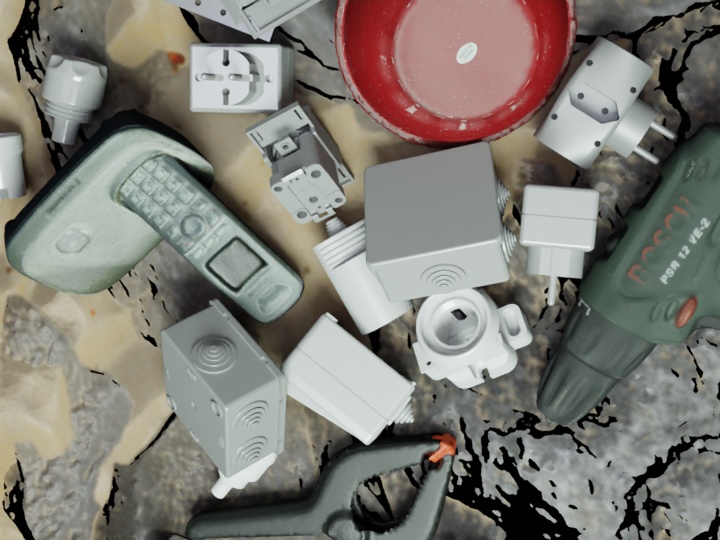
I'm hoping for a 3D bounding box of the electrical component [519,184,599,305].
[{"bbox_3d":[0.130,-0.015,0.711,0.047,0.066,0.076,6,91,10],"label":"electrical component"}]

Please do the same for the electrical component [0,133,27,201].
[{"bbox_3d":[-0.269,-0.077,0.799,0.040,0.040,0.046,-2,104,11],"label":"electrical component"}]

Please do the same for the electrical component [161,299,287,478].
[{"bbox_3d":[-0.096,0.084,0.747,0.100,0.048,0.099,45,147,31],"label":"electrical component"}]

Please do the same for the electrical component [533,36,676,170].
[{"bbox_3d":[0.168,-0.100,0.708,0.079,0.043,0.077,33,103,4],"label":"electrical component"}]

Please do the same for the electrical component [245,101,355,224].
[{"bbox_3d":[-0.038,-0.070,0.735,0.042,0.063,0.081,-27,134,13],"label":"electrical component"}]

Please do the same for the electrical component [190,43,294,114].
[{"bbox_3d":[-0.086,-0.131,0.735,0.066,0.077,0.047,3,99,10],"label":"electrical component"}]

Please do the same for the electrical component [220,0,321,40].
[{"bbox_3d":[-0.038,-0.216,0.693,0.121,0.063,0.078,-35,91,-17],"label":"electrical component"}]

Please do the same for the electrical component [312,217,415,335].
[{"bbox_3d":[0.000,0.000,0.756,0.043,0.043,0.081,-29,92,14],"label":"electrical component"}]

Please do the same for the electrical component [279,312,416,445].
[{"bbox_3d":[-0.006,0.083,0.753,0.096,0.061,0.061,39,86,3],"label":"electrical component"}]

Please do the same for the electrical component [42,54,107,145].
[{"bbox_3d":[-0.209,-0.122,0.778,0.043,0.043,0.062,16,102,8],"label":"electrical component"}]

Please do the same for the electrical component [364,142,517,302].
[{"bbox_3d":[0.052,-0.030,0.717,0.100,0.099,0.048,-11,140,12],"label":"electrical component"}]

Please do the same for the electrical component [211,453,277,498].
[{"bbox_3d":[-0.089,0.145,0.799,0.035,0.035,0.061,40,106,3],"label":"electrical component"}]

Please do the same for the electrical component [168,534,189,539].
[{"bbox_3d":[-0.162,0.246,0.822,0.076,0.047,0.083,19,102,8],"label":"electrical component"}]

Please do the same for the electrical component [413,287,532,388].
[{"bbox_3d":[0.071,0.044,0.731,0.078,0.057,0.058,-23,62,14],"label":"electrical component"}]
